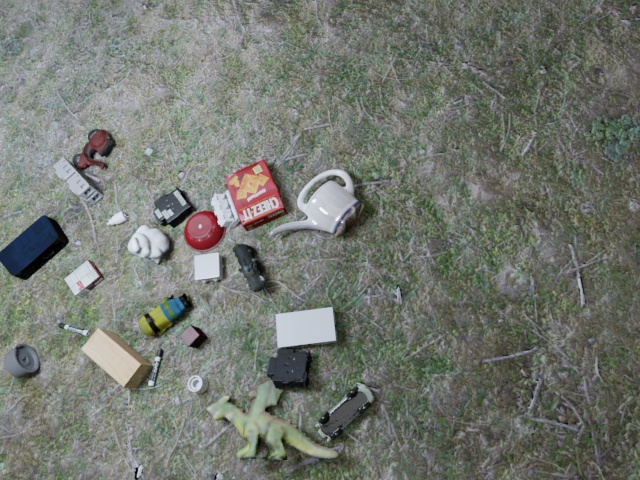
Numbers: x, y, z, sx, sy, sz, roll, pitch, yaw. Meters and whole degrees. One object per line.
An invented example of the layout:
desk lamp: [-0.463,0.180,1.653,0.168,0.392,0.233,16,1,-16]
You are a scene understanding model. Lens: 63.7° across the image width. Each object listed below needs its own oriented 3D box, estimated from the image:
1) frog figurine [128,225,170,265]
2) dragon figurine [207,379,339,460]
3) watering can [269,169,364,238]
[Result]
frog figurine: [-0.606,0.006,1.809,0.123,0.157,0.139,-27,68,-2]
dragon figurine: [-0.146,0.541,1.567,0.410,0.120,0.248,-3,61,7]
watering can: [0.005,-0.089,1.777,0.226,0.102,0.350,38,79,18]
